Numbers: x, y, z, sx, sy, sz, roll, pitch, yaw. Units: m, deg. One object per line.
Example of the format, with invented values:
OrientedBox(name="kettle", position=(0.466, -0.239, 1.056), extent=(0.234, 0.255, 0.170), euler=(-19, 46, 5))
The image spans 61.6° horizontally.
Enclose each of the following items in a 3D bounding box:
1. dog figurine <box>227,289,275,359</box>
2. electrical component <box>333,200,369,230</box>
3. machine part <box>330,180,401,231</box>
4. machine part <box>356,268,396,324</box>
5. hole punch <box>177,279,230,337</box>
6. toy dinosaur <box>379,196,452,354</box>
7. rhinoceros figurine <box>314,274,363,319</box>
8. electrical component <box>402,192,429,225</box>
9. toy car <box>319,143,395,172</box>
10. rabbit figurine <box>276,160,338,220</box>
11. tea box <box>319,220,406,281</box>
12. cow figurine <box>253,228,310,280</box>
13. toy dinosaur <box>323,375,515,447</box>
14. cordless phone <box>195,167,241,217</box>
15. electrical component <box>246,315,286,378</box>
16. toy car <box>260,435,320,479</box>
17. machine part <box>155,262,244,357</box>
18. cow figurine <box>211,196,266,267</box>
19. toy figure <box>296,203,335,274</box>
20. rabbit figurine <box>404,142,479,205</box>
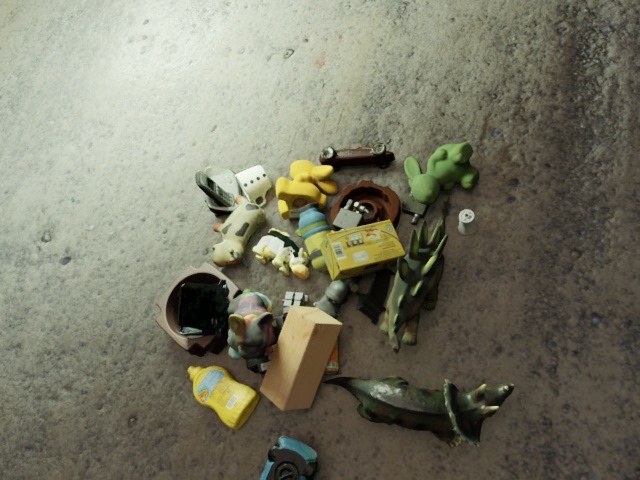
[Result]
OrientedBox(name="dog figurine", position=(-0.149, 0.175, 1.167), extent=(0.108, 0.219, 0.191), euler=(0, 64, -8))
OrientedBox(name="electrical component", position=(0.075, -0.049, 1.311), extent=(0.078, 0.045, 0.102), euler=(28, 74, 23))
OrientedBox(name="machine part", position=(0.118, -0.066, 1.366), extent=(0.179, 0.056, 0.179), euler=(-6, 63, 13))
OrientedBox(name="machine part", position=(0.131, 0.120, 1.267), extent=(0.039, 0.084, 0.139), euler=(-18, 40, 52))
OrientedBox(name="hole punch", position=(-0.277, 0.167, 1.270), extent=(0.116, 0.092, 0.142), euler=(7, 61, -13))
OrientedBox(name="toy dinosaur", position=(0.226, 0.068, 1.189), extent=(0.105, 0.198, 0.471), euler=(17, 38, 12))
OrientedBox(name="rhinoceros figurine", position=(0.051, 0.105, 1.276), extent=(0.073, 0.112, 0.190), euler=(35, 63, 0))
OrientedBox(name="electrical component", position=(0.239, -0.084, 1.356), extent=(0.063, 0.021, 0.094), euler=(18, 72, 24))
OrientedBox(name="toy car", position=(0.097, -0.222, 1.427), extent=(0.202, 0.089, 0.053), euler=(-3, 67, 17))
OrientedBox(name="rabbit figurine", position=(-0.038, -0.154, 1.427), extent=(0.162, 0.121, 0.173), euler=(-11, 44, 9))
OrientedBox(name="tea box", position=(0.097, 0.023, 1.229), extent=(0.170, 0.068, 0.098), euler=(-10, 68, -22))
OrientedBox(name="cow figurine", position=(-0.082, 0.036, 1.374), extent=(0.168, 0.068, 0.098), euler=(25, 69, 25))
OrientedBox(name="toy dinosaur", position=(0.174, 0.327, 1.082), extent=(0.405, 0.192, 0.131), euler=(4, 65, 17))
OrientedBox(name="cordless phone", position=(-0.293, -0.156, 1.461), extent=(0.089, 0.184, 0.146), euler=(-18, 62, 13))
OrientedBox(name="electrical component", position=(-0.120, 0.260, 1.280), extent=(0.115, 0.058, 0.134), euler=(-17, 61, 11))
OrientedBox(name="toy car", position=(-0.062, 0.498, 1.121), extent=(0.109, 0.102, 0.161), euler=(17, 75, 21))
OrientedBox(name="machine part", position=(-0.294, 0.175, 1.358), extent=(0.202, 0.087, 0.201), euler=(34, 79, 26))
OrientedBox(name="cow figurine", position=(-0.217, -0.011, 1.428), extent=(0.127, 0.085, 0.195), euler=(27, 76, 33))
OrientedBox(name="toy figure", position=(-0.006, -0.003, 1.336), extent=(0.082, 0.089, 0.180), euler=(-31, 80, 49))
OrientedBox(name="rabbit figurine", position=(0.278, -0.159, 1.312), extent=(0.170, 0.121, 0.159), euler=(-43, 44, -22))
